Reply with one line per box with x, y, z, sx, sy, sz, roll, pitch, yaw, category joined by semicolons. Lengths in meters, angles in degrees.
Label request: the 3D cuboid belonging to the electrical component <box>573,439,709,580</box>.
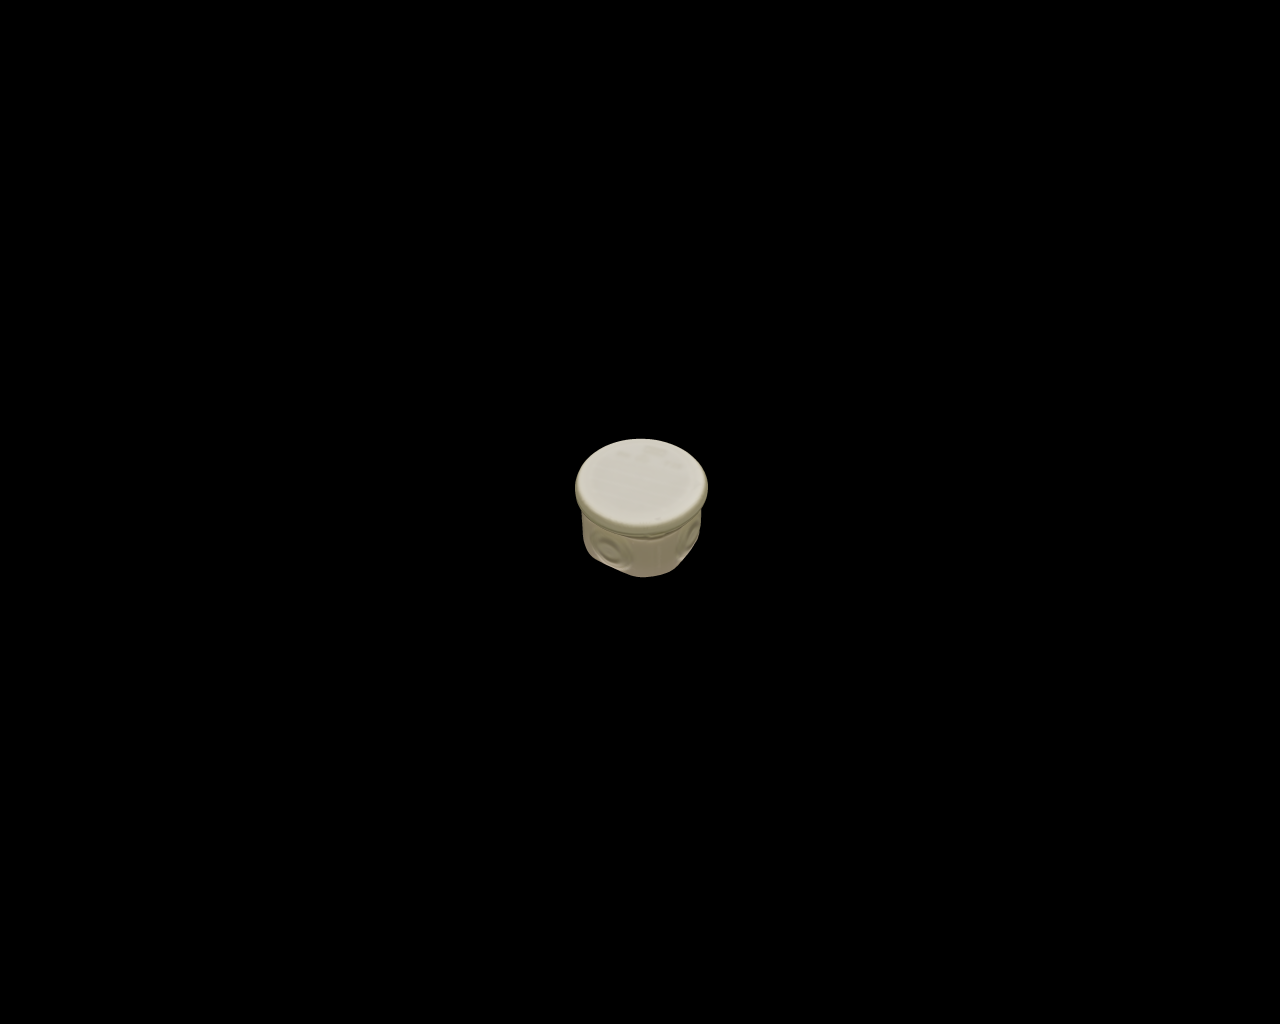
0.001;-0.003;0.650;0.080;0.080;0.050;0;-45;0;electrical component
